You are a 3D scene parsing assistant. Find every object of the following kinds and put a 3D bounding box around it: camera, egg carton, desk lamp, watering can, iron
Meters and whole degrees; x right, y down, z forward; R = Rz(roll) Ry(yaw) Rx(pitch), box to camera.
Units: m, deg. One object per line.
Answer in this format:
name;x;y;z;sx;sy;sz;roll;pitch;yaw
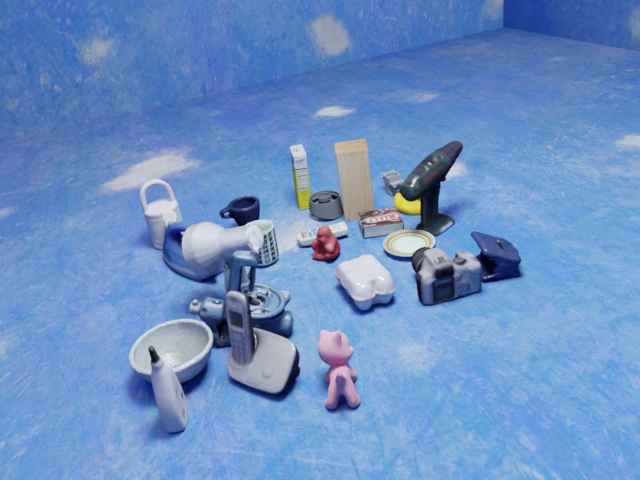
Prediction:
camera;0.269;0.058;1.275;0.143;0.101;0.136;-14;30;-8
egg carton;0.102;0.093;1.294;0.107;0.069;0.150;-18;31;-15
desk lamp;-0.189;0.059;1.287;0.202;0.214;0.118;3;32;21
watering can;-0.441;-0.077;1.616;0.172;0.194;0.101;14;37;35
iron;-0.341;0.007;1.495;0.257;0.142;0.119;13;36;33

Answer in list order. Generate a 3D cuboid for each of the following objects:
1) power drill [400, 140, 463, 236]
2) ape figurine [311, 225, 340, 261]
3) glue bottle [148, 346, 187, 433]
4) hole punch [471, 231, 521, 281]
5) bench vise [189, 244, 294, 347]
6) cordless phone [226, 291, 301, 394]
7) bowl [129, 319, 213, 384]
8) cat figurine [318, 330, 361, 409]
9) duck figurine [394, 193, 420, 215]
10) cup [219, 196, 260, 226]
power drill;0.297;-0.128;1.484;0.075;0.209;0.230;20;41;41
ape figurine;0.013;0.005;1.449;0.076;0.092;0.077;-18;31;-15
glue bottle;-0.273;0.254;1.009;0.037;0.173;0.078;-11;30;-4
hole punch;0.399;0.027;1.303;0.101;0.091;0.108;-10;29;-1
bench vise;-0.169;0.119;1.170;0.207;0.220;0.121;-14;30;-9
cordless phone;-0.115;0.187;1.070;0.147;0.185;0.094;10;35;30
bowl;-0.289;0.237;1.145;0.167;0.075;0.167;-7;29;4
cat figurine;0.031;0.221;1.038;0.067;0.118;0.127;-9;29;1
duck figurine;0.256;-0.125;1.615;0.104;0.086;0.078;16;38;37
cup;-0.221;-0.062;1.629;0.118;0.095;0.091;-18;31;-16
